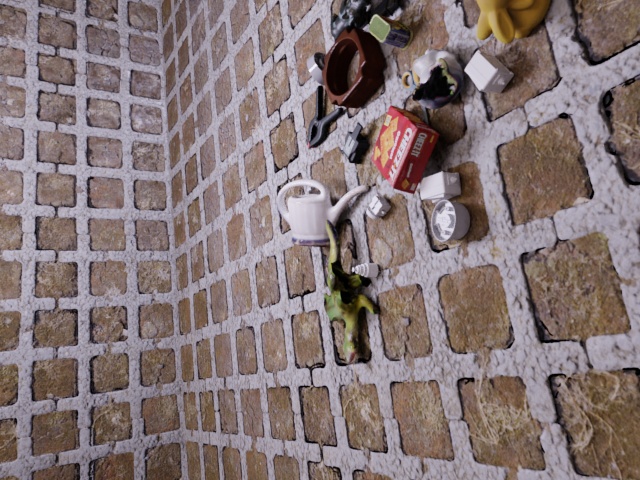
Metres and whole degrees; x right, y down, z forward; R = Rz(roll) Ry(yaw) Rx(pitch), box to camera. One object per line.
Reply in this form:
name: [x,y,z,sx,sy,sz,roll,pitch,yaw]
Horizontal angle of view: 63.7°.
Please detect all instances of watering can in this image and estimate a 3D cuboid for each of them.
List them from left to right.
watering can: [0.005,-0.083,1.641,0.348,0.105,0.222,4,107,34]

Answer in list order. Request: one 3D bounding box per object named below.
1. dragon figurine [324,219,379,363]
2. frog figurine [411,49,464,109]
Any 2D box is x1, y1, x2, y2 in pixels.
dragon figurine: [0.052,0.165,1.578,0.238,0.122,0.418,-56,45,51]
frog figurine: [0.291,-0.405,1.283,0.163,0.123,0.134,-73,-2,-57]
